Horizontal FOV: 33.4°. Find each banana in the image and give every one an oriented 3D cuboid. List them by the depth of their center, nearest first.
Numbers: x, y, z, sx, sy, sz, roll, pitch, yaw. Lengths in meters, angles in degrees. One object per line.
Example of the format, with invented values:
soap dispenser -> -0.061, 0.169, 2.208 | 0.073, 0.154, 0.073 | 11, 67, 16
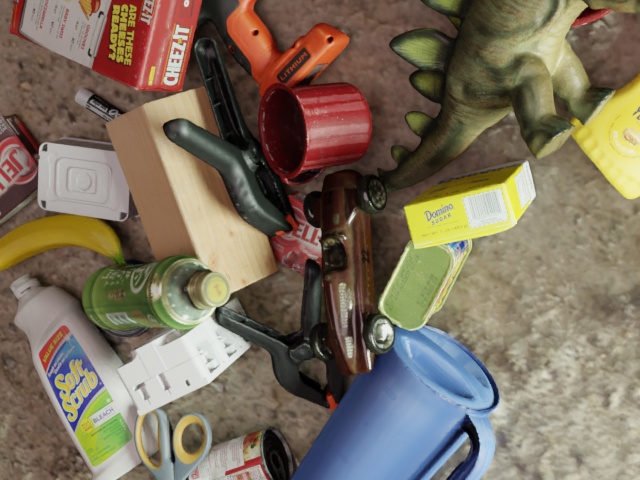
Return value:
banana -> -0.299, 0.003, 1.202 | 0.198, 0.037, 0.069 | -1, 63, 25

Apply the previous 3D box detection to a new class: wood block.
wood block -> -0.132, -0.045, 1.106 | 0.091, 0.090, 0.206 | -14, 98, 52

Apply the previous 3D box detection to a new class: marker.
marker -> -0.215, -0.129, 1.168 | 0.121, 0.020, 0.020 | 32, 109, 9

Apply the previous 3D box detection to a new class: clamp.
clamp -> -0.081, -0.091, 1.056 | 0.036, 0.164, 0.210 | -18, 132, 21
clamp -> -0.016, 0.102, 1.121 | 0.120, 0.039, 0.171 | -33, 115, 13

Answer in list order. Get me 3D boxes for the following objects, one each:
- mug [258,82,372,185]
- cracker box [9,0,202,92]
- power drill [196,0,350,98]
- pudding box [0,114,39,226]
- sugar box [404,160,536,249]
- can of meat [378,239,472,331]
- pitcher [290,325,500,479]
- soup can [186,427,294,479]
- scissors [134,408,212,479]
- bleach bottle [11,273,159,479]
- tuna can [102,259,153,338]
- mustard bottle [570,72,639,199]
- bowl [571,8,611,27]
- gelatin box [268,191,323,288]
mug -> -0.006, -0.102, 1.051 | 0.093, 0.081, 0.117 | 52, 139, 37
cracker box -> -0.214, -0.258, 1.081 | 0.214, 0.071, 0.164 | 26, 110, 33
power drill -> -0.060, -0.243, 1.077 | 0.188, 0.057, 0.185 | 48, 114, 7
pudding box -> -0.365, -0.075, 1.216 | 0.114, 0.039, 0.090 | -37, 89, 21
sugar box -> 0.143, -0.037, 0.989 | 0.093, 0.176, 0.048 | -12, 99, 18
can of meat -> 0.104, 0.034, 1.065 | 0.057, 0.083, 0.102 | 28, 108, 10
pitcher -> 0.069, 0.215, 1.087 | 0.145, 0.149, 0.243 | 32, 112, -2
soup can -> -0.089, 0.254, 1.180 | 0.102, 0.068, 0.068 | -22, 94, 21
scissors -> -0.147, 0.274, 1.157 | 0.096, 0.016, 0.202 | -18, 83, 12
bleach bottle -> -0.279, 0.153, 1.224 | 0.103, 0.068, 0.251 | -36, 87, 16
tuna can -> -0.216, 0.067, 1.200 | 0.086, 0.033, 0.086 | 4, 102, 17
mustard bottle -> 0.330, -0.130, 0.974 | 0.192, 0.058, 0.096 | -40, 83, 20
bowl -> 0.223, -0.278, 0.965 | 0.162, 0.055, 0.162 | 15, 122, 26
gelatin box -> -0.008, 0.001, 1.122 | 0.089, 0.030, 0.073 | 30, 108, 9
